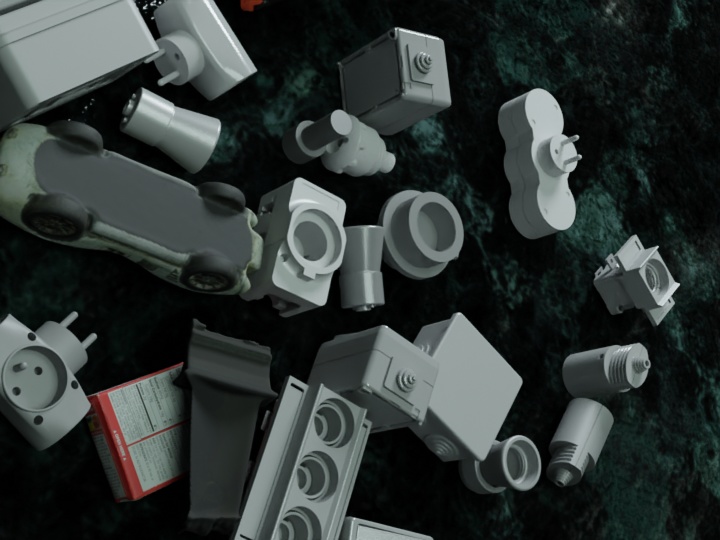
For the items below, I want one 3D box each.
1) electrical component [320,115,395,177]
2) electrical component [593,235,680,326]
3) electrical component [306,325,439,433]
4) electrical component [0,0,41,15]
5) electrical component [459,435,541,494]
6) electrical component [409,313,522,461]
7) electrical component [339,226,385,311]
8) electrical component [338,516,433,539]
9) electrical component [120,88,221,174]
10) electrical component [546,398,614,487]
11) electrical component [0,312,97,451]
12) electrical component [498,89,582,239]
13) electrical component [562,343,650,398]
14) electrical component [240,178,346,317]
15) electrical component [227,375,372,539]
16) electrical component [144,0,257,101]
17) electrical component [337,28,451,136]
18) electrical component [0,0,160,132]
[{"bbox_3d":[0.002,-0.097,0.884,0.062,0.048,0.048,18,66,-41],"label":"electrical component"},{"bbox_3d":[0.268,0.013,1.052,0.042,0.064,0.081,-39,102,-38],"label":"electrical component"},{"bbox_3d":[0.013,0.080,0.807,0.062,0.096,0.061,35,57,-26],"label":"electrical component"},{"bbox_3d":[-0.256,-0.212,0.703,0.109,0.056,0.108,-36,101,-39],"label":"electrical component"},{"bbox_3d":[0.115,0.162,0.892,0.045,0.055,0.045,12,70,-36],"label":"electrical component"},{"bbox_3d":[0.075,0.098,0.883,0.099,0.048,0.099,46,54,-19],"label":"electrical component"},{"bbox_3d":[0.000,0.000,0.857,0.044,0.044,0.065,0,82,-39],"label":"electrical component"},{"bbox_3d":[0.013,0.221,0.790,0.096,0.061,0.061,22,64,-32],"label":"electrical component"},{"bbox_3d":[-0.139,-0.103,0.776,0.065,0.044,0.044,26,62,-25],"label":"electrical component"},{"bbox_3d":[0.193,0.159,0.963,0.043,0.043,0.081,47,54,-18],"label":"electrical component"},{"bbox_3d":[-0.199,0.059,0.678,0.077,0.044,0.079,52,52,-15],"label":"electrical component"},{"bbox_3d":[0.178,-0.104,1.006,0.052,0.074,0.138,4,75,-38],"label":"electrical component"},{"bbox_3d":[0.231,0.092,0.988,0.043,0.081,0.043,12,70,-36],"label":"electrical component"},{"bbox_3d":[-0.048,-0.017,0.813,0.050,0.056,0.089,26,62,-31],"label":"electrical component"},{"bbox_3d":[-0.046,0.148,0.762,0.079,0.063,0.121,33,59,-27],"label":"electrical component"},{"bbox_3d":[-0.127,-0.162,0.799,0.079,0.044,0.077,-41,103,-38],"label":"electrical component"},{"bbox_3d":[0.035,-0.156,0.892,0.061,0.096,0.061,3,75,-38],"label":"electrical component"},{"bbox_3d":[-0.202,-0.143,0.712,0.113,0.078,0.057,-36,103,-39],"label":"electrical component"}]
